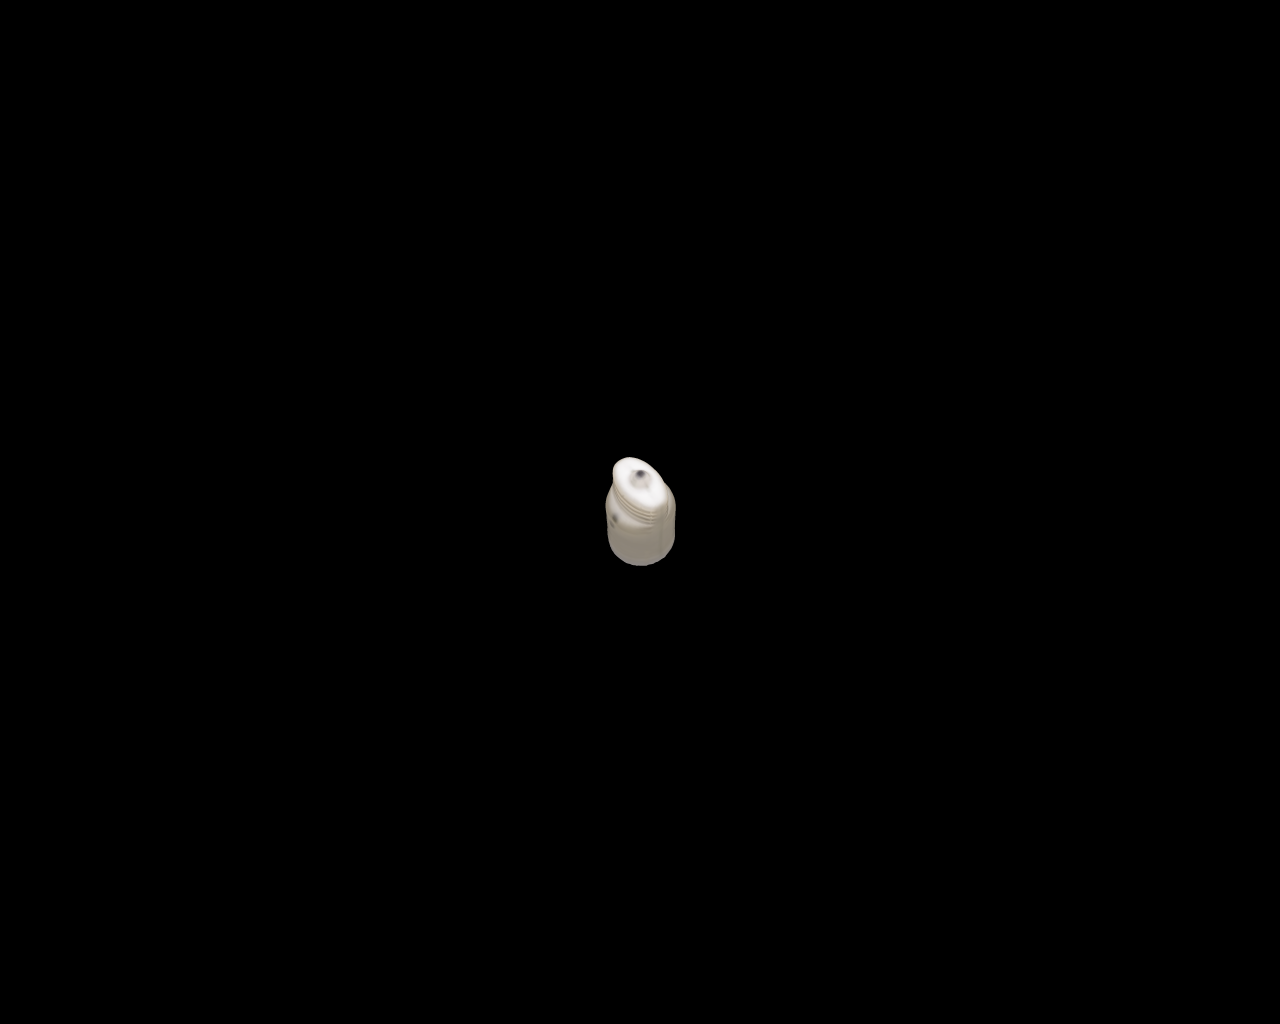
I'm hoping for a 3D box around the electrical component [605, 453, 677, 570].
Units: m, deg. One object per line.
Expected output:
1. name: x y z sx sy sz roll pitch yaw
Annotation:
1. electrical component: 0.001 -0.003 0.650 0.043 0.043 0.080 0 -31 0
